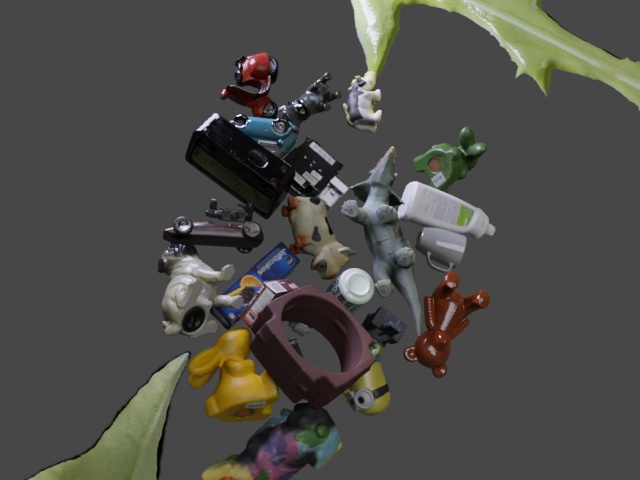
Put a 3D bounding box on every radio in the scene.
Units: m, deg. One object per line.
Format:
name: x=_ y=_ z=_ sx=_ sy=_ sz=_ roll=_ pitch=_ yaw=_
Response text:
radio: x=-0.170 y=-0.157 z=1.150 sx=0.229 sy=0.131 sz=0.073 roll=35 pitch=59 yaw=-3

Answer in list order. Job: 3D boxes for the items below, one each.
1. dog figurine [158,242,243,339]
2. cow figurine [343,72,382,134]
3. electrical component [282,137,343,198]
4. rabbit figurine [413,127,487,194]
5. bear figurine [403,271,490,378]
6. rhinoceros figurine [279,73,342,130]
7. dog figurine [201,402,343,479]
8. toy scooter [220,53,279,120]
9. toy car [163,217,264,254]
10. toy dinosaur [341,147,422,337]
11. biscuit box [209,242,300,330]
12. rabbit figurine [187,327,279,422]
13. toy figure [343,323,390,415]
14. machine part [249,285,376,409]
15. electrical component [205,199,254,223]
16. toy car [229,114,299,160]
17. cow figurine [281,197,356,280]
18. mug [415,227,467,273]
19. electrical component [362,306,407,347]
dog figurine: x=-0.263 y=0.089 z=0.998 sx=0.191 sy=0.121 sz=0.172 roll=20 pitch=32 yaw=35
cow figurine: x=0.103 y=-0.360 z=1.376 sx=0.098 sy=0.068 sz=0.167 roll=4 pitch=66 yaw=-12
electrical component: x=-0.031 y=-0.158 z=1.244 sx=0.115 sy=0.058 sz=0.134 roll=42 pitch=61 yaw=3
rabbit figurine: x=0.343 y=-0.211 z=1.365 sx=0.170 sy=0.159 sz=0.121 roll=-21 pitch=66 yaw=-42
bear figurine: x=0.270 y=0.187 z=1.169 sx=0.120 sy=0.132 sz=0.196 roll=33 pitch=55 yaw=-2
rhinoceros figurine: x=-0.028 y=-0.331 z=1.292 sx=0.073 sy=0.112 sz=0.190 roll=59 pitch=44 yaw=-22
dog figurine: x=-0.090 y=0.382 z=0.931 sx=0.219 sy=0.191 sz=0.108 roll=-23 pitch=83 yaw=-42
toy scooter: x=-0.168 y=-0.368 z=1.276 sx=0.135 sy=0.075 sz=0.184 roll=5 pitch=72 yaw=-17
toy car: x=-0.215 y=-0.013 z=1.098 sx=0.202 sy=0.089 sz=0.053 roll=4 pitch=67 yaw=-17
toy dinosaur: x=0.155 y=0.005 z=1.203 sx=0.192 sy=0.131 sz=0.404 roll=-16 pitch=91 yaw=-69
biscuit box: x=-0.132 y=0.091 z=1.099 sx=0.063 sy=0.059 sz=0.203 roll=46 pitch=61 yaw=3
rabbit figurine: x=-0.165 y=0.247 z=1.009 sx=0.162 sy=0.121 sz=0.173 roll=-4 pitch=55 yaw=-11
toy figure: x=0.093 y=0.263 z=1.097 sx=0.089 sy=0.082 sz=0.180 roll=0 pitch=66 yaw=-18
machine part: x=-0.013 y=0.193 z=0.991 sx=0.201 sy=0.087 sz=0.201 roll=47 pitch=34 yaw=18
electrical component: x=-0.191 y=-0.062 z=1.142 sx=0.102 sy=0.078 sz=0.045 roll=5 pitch=90 yaw=-12
toy car: x=-0.130 y=-0.219 z=1.212 sx=0.162 sy=0.109 sz=0.103 roll=4 pitch=84 yaw=-9
cow figurine: x=-0.002 y=-0.004 z=1.177 sx=0.127 sy=0.085 sz=0.195 roll=-7 pitch=66 yaw=-21
mug: x=0.279 y=0.023 z=1.272 sx=0.107 sy=0.080 sz=0.109 roll=21 pitch=66 yaw=2
electrical component: x=0.140 y=0.179 z=1.127 sx=0.075 sy=0.119 sz=0.048 roll=36 pitch=62 yaw=0
